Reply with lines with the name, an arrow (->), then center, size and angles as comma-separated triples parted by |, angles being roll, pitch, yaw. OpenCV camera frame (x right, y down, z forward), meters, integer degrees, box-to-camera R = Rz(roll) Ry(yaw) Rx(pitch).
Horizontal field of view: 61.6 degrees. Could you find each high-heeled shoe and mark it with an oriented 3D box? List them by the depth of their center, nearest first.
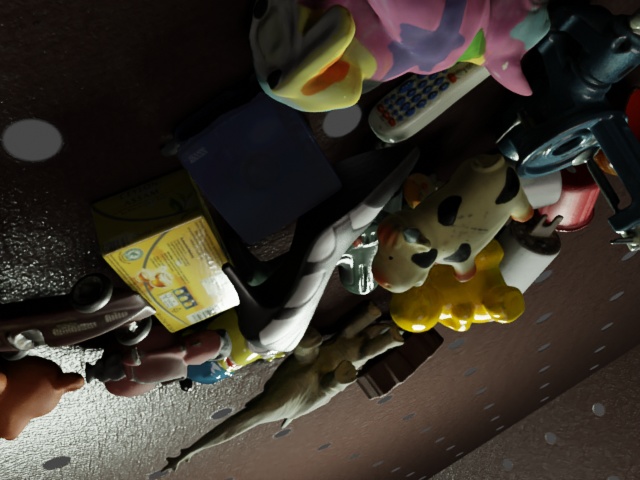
high-heeled shoe -> 0.015, 0.019, 0.542 | 0.249, 0.086, 0.145 | -33, 129, 2

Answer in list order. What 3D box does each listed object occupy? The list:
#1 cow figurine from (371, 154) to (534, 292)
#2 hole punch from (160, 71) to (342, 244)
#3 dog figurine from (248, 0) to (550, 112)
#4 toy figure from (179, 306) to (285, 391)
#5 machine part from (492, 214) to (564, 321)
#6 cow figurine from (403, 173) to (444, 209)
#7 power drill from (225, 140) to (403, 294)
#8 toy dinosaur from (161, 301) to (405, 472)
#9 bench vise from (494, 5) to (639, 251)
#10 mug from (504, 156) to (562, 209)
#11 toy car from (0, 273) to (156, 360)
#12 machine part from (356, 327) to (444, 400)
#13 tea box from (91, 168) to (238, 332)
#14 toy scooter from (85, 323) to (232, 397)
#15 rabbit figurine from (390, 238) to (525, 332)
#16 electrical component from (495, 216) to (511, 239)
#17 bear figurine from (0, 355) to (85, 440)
cow figurine -> 0.134, -0.018, 0.578 | 0.195, 0.086, 0.127 | -42, 131, -8
hole punch -> -0.054, -0.071, 0.479 | 0.142, 0.092, 0.115 | -30, 143, 9
dog figurine -> 0.077, -0.159, 0.420 | 0.219, 0.108, 0.191 | 13, 133, -42
toy figure -> -0.125, 0.135, 0.717 | 0.180, 0.089, 0.082 | -26, 163, 14
machine part -> 0.274, 0.045, 0.789 | 0.079, 0.079, 0.243 | -10, 145, -25
cow figurine -> 0.139, -0.027, 0.690 | 0.098, 0.068, 0.167 | -22, 150, -19
power drill -> -0.001, -0.002, 0.628 | 0.207, 0.086, 0.231 | -26, 144, -15
toy dinosaur -> -0.020, 0.218, 0.837 | 0.471, 0.105, 0.198 | -15, 150, -42
bench vise -> 0.285, -0.110, 0.545 | 0.129, 0.240, 0.223 | -7, 158, -34
mug -> 0.244, -0.068, 0.708 | 0.107, 0.081, 0.109 | -12, 153, -2
toy car -> -0.262, 0.081, 0.523 | 0.202, 0.053, 0.089 | -7, 142, 10
machine part -> 0.141, 0.216, 0.977 | 0.179, 0.056, 0.179 | -38, 172, -6
tea box -> -0.146, 0.018, 0.549 | 0.098, 0.068, 0.169 | -22, 145, -8
toy scooter -> -0.207, 0.140, 0.628 | 0.184, 0.075, 0.135 | -20, 167, 21
rabbit figurine -> 0.162, 0.074, 0.743 | 0.173, 0.122, 0.162 | -17, 177, -31
electrical component -> 0.272, -0.010, 0.826 | 0.119, 0.048, 0.074 | -38, 146, 18
bear figurine -> -0.366, 0.176, 0.567 | 0.120, 0.132, 0.195 | -8, 152, 28
